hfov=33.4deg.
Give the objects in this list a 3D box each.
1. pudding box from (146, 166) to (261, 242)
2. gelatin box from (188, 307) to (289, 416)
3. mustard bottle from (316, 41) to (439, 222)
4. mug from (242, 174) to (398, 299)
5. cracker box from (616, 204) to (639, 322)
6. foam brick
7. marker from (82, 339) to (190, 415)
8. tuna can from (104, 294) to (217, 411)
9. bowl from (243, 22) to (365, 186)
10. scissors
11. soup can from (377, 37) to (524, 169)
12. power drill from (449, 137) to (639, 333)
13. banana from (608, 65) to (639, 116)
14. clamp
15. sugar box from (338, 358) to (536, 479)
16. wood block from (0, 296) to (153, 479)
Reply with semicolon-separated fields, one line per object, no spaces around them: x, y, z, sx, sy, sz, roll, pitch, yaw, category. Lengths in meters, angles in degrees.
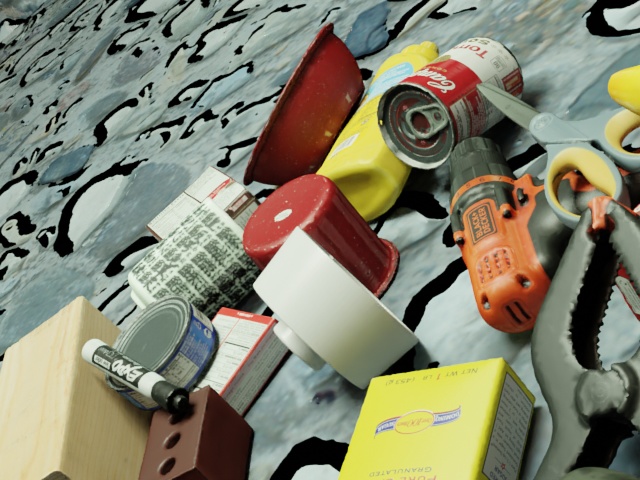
-0.106;-0.018;0.993;0.090;0.039;0.114;-45;26;-7;pudding box
-0.069;0.096;0.790;0.073;0.030;0.089;5;54;53;gelatin box
0.060;-0.100;0.883;0.096;0.058;0.191;-31;25;50;mustard bottle
-0.005;0.001;0.793;0.093;0.081;0.117;-37;28;7;mug
0.259;-0.005;0.487;0.164;0.072;0.214;-46;29;-8;cracker box
-0.082;0.147;0.707;0.053;0.051;0.078;-29;30;21;foam brick
-0.128;0.095;0.741;0.121;0.020;0.020;18;62;47;marker
-0.118;0.084;0.795;0.086;0.033;0.086;-32;32;23;tuna can
-0.006;-0.106;0.934;0.162;0.055;0.162;-61;-2;-4;bowl
0.157;-0.075;0.649;0.096;0.016;0.202;-33;32;16;scissors
0.100;-0.105;0.803;0.069;0.068;0.102;-6;24;47;soup can
0.168;-0.043;0.673;0.188;0.057;0.184;-32;33;21;power drill
0.231;-0.086;0.524;0.198;0.037;0.069;-14;22;36;banana
0.144;0.076;0.472;0.165;0.036;0.210;-15;59;47;clamp
0.048;0.147;0.554;0.094;0.048;0.176;-16;35;37;sugar box
-0.186;0.148;0.794;0.090;0.090;0.206;-35;28;13;wood block
